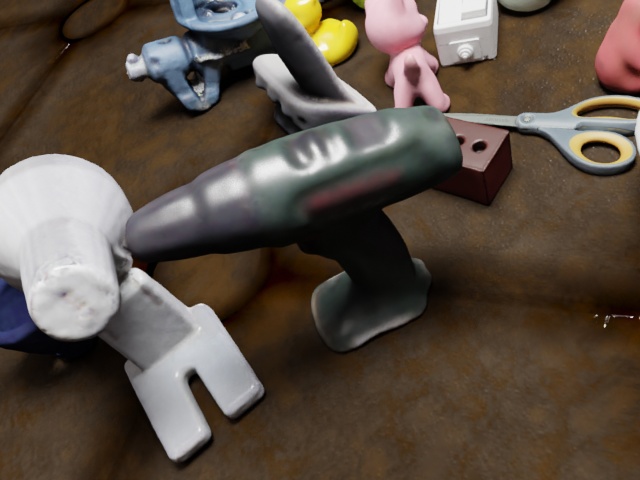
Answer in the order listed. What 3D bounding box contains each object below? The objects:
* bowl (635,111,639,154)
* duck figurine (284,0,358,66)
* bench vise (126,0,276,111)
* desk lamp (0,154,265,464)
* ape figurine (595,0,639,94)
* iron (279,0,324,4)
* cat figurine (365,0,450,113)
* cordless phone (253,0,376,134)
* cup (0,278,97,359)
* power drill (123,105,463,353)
[{"bbox_3d":[0.326,-0.062,0.426,0.167,0.075,0.167,-12,53,16],"label":"bowl"},{"bbox_3d":[-0.009,-0.268,0.714,0.104,0.086,0.077,6,59,27],"label":"duck figurine"},{"bbox_3d":[-0.152,-0.274,0.694,0.121,0.220,0.207,32,73,37],"label":"bench vise"},{"bbox_3d":[-0.167,0.048,0.473,0.118,0.214,0.202,-41,50,-7],"label":"desk lamp"},{"bbox_3d":[0.290,-0.183,0.517,0.076,0.092,0.078,-3,56,22],"label":"ape figurine"},{"bbox_3d":[-0.086,-0.404,0.809,0.257,0.142,0.118,-12,53,16],"label":"iron"},{"bbox_3d":[0.087,-0.207,0.607,0.067,0.118,0.127,-17,51,12],"label":"cat figurine"},{"bbox_3d":[-0.026,-0.190,0.601,0.094,0.186,0.147,-39,50,-6],"label":"cordless phone"},{"bbox_3d":[-0.282,0.087,0.574,0.118,0.095,0.091,-32,50,0],"label":"cup"},{"bbox_3d":[0.004,0.002,0.435,0.229,0.209,0.075,-28,50,3],"label":"power drill"}]
